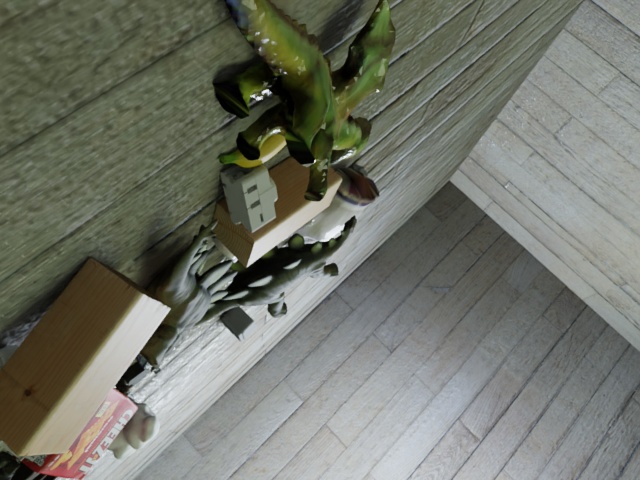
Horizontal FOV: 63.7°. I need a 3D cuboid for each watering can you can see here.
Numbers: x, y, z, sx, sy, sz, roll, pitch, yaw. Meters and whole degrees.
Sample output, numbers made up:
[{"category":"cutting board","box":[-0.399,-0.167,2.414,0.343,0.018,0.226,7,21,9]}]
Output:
[{"category":"watering can","box":[0.004,-0.058,1.155,0.221,0.105,0.350,-48,-19,29]}]

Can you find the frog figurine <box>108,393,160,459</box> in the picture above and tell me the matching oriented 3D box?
[{"category":"frog figurine","box":[-0.418,0.408,1.113,0.122,0.137,0.160,6,5,-38]}]

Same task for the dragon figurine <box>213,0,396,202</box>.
[{"category":"dragon figurine","box":[0.007,-0.203,0.612,0.123,0.246,0.401,30,-24,20]}]
